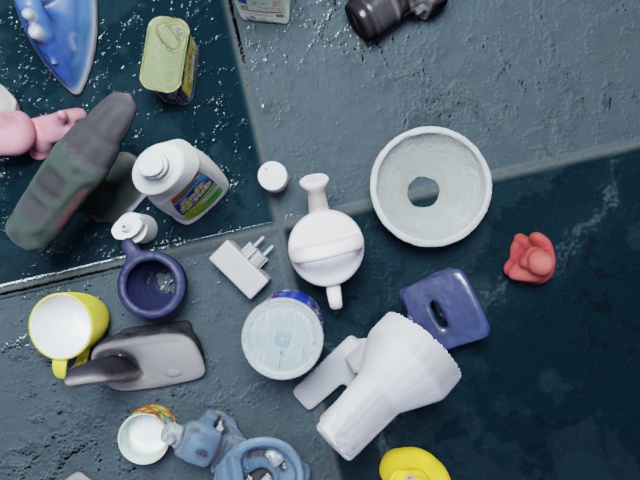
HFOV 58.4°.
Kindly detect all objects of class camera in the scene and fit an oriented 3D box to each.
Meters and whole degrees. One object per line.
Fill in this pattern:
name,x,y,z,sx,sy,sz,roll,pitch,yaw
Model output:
camera,0.095,-0.362,0.803,0.137,0.101,0.143,-37,89,0

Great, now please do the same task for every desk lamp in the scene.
desk lamp,0.066,0.190,0.742,0.203,0.213,0.118,-44,89,0

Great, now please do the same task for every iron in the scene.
iron,-0.384,-0.342,0.785,0.118,0.141,0.258,-13,89,0

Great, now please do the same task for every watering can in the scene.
watering can,0.005,0.003,0.753,0.101,0.194,0.173,-32,89,0

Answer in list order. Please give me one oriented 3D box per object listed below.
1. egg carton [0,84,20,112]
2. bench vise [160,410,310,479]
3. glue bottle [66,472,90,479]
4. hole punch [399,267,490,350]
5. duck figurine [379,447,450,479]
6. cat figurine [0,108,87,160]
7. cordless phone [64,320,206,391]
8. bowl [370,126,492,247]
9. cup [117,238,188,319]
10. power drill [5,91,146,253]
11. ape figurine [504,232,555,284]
egg carton,-0.511,-0.208,0.820,0.107,0.069,0.150,-44,89,0
bench vise,-0.117,0.313,0.739,0.207,0.219,0.121,9,89,1
glue bottle,-0.341,0.373,0.762,0.078,0.173,0.037,38,90,1
hole punch,0.172,0.102,0.803,0.101,0.091,0.109,-26,89,0
duck figurine,0.137,0.343,0.804,0.104,0.086,0.077,21,90,1
cat figurine,-0.401,-0.153,0.795,0.128,0.117,0.067,-17,89,0
cordless phone,-0.239,0.167,0.758,0.147,0.185,0.094,-12,89,0
bowl,0.151,-0.072,0.813,0.167,0.074,0.167,0,89,0
cup,-0.232,0.049,0.804,0.091,0.095,0.118,-33,89,0
power drill,-0.294,-0.082,0.749,0.075,0.208,0.230,40,90,1
ape figurine,0.300,0.030,0.803,0.078,0.092,0.076,-33,89,0
